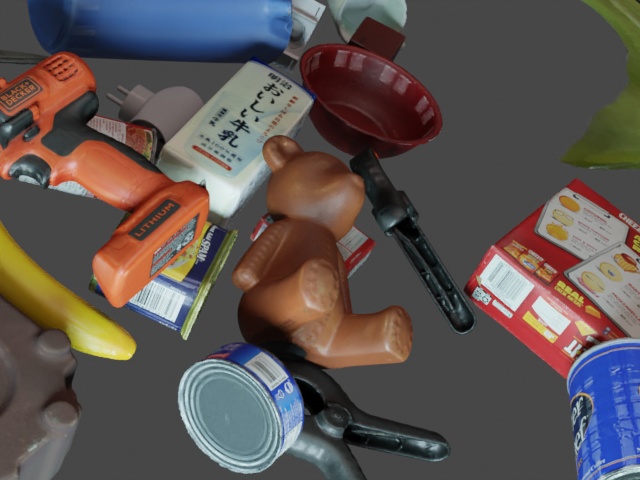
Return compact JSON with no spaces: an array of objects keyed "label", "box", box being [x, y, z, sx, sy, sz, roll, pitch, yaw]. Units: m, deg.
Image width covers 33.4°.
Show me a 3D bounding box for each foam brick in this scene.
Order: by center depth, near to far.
[{"label":"foam brick","box":[0.055,-0.208,1.203,0.053,0.051,0.078,30,37,1]}]

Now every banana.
[{"label":"banana","box":[-0.214,0.020,0.773,0.069,0.037,0.198,-23,61,-44]}]

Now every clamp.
[{"label":"clamp","box":[0.007,0.147,0.774,0.171,0.039,0.120,28,32,4]},{"label":"clamp","box":[0.066,-0.027,0.962,0.164,0.036,0.210,53,8,-46]}]

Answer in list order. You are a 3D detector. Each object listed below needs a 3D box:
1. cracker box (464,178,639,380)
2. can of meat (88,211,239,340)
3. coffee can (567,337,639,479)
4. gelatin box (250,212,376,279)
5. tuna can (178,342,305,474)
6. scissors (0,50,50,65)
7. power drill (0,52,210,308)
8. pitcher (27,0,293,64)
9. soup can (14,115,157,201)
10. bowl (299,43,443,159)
[{"label":"cracker box","box":[0.258,0.042,1.033,0.164,0.072,0.213,40,37,15]},{"label":"can of meat","box":[-0.120,0.017,0.824,0.084,0.058,0.102,25,37,-3]},{"label":"coffee can","box":[0.258,0.163,0.867,0.102,0.103,0.140,23,38,-10]},{"label":"gelatin box","box":[-0.006,0.001,0.940,0.089,0.030,0.073,37,39,9]},{"label":"tuna can","box":[-0.053,0.114,0.732,0.086,0.086,0.033,40,36,13]},{"label":"scissors","box":[-0.326,-0.150,0.913,0.201,0.016,0.096,11,42,-23]},{"label":"power drill","box":[-0.187,-0.038,0.762,0.188,0.057,0.184,39,58,11]},{"label":"pitcher","box":[-0.159,-0.237,1.047,0.242,0.149,0.145,-8,67,-35]},{"label":"soup can","box":[-0.191,-0.070,0.867,0.102,0.069,0.068,13,40,-20]},{"label":"bowl","box":[0.043,-0.134,1.107,0.162,0.055,0.162,18,38,-15]}]
